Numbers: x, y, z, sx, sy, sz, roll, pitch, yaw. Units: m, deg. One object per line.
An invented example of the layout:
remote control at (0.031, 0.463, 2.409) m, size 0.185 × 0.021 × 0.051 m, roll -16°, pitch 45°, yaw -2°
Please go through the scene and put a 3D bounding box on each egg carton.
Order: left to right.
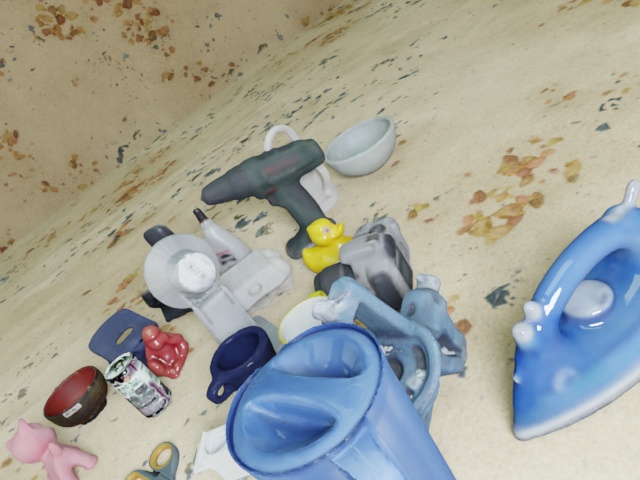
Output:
egg carton at (-0.120, 0.081, 1.012) m, size 0.150 × 0.069 × 0.107 m, roll -38°, pitch 28°, yaw -8°

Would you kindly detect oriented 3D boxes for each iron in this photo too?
iron at (0.256, 0.065, 0.559) m, size 0.258 × 0.142 × 0.118 m, roll -41°, pitch 29°, yaw -14°

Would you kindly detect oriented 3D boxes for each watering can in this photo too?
watering can at (-0.055, -0.141, 1.163) m, size 0.172 × 0.194 × 0.101 m, roll -15°, pitch 33°, yaw 31°

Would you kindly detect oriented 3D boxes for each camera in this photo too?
camera at (0.059, 0.039, 0.855) m, size 0.136 × 0.101 × 0.143 m, roll -22°, pitch 30°, yaw 21°

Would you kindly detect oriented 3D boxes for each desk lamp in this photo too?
desk lamp at (-0.167, 0.091, 0.890) m, size 0.118 × 0.214 × 0.202 m, roll -43°, pitch 29°, yaw -18°

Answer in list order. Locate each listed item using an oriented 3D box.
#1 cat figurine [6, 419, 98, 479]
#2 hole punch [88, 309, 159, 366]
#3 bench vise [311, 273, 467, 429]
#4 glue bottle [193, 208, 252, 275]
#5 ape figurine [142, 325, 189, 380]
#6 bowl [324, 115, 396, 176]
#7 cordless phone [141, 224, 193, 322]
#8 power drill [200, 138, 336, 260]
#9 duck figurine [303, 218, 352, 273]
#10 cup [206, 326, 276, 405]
cat figurine at (-0.431, 0.327, 0.897) m, size 0.127 × 0.118 × 0.067 m, roll -6°, pitch 38°, yaw 42°
hole punch at (-0.355, 0.188, 1.069) m, size 0.100 × 0.091 × 0.109 m, roll -4°, pitch 39°, yaw 43°
bench vise at (0.067, 0.102, 0.616) m, size 0.121 × 0.220 × 0.207 m, roll -20°, pitch 31°, yaw 24°
glue bottle at (-0.188, 0.007, 1.089) m, size 0.078 × 0.173 × 0.037 m, roll -22°, pitch 30°, yaw 20°
ape figurine at (-0.272, 0.185, 0.983) m, size 0.078 × 0.092 × 0.076 m, roll -42°, pitch 29°, yaw -15°
bowl at (0.095, -0.184, 1.201) m, size 0.167 × 0.075 × 0.167 m, roll -25°, pitch 29°, yaw 15°
cordless phone at (-0.300, 0.056, 1.117) m, size 0.147 × 0.185 × 0.094 m, roll -27°, pitch 28°, yaw 12°
power drill at (-0.072, -0.071, 1.054) m, size 0.230 × 0.209 × 0.075 m, roll -36°, pitch 28°, yaw -5°
duck figurine at (0.009, 0.004, 0.981) m, size 0.104 × 0.086 × 0.077 m, roll -20°, pitch 31°, yaw 24°
cup at (-0.096, 0.191, 0.784) m, size 0.091 × 0.095 × 0.118 m, roll -3°, pitch 40°, yaw 44°
